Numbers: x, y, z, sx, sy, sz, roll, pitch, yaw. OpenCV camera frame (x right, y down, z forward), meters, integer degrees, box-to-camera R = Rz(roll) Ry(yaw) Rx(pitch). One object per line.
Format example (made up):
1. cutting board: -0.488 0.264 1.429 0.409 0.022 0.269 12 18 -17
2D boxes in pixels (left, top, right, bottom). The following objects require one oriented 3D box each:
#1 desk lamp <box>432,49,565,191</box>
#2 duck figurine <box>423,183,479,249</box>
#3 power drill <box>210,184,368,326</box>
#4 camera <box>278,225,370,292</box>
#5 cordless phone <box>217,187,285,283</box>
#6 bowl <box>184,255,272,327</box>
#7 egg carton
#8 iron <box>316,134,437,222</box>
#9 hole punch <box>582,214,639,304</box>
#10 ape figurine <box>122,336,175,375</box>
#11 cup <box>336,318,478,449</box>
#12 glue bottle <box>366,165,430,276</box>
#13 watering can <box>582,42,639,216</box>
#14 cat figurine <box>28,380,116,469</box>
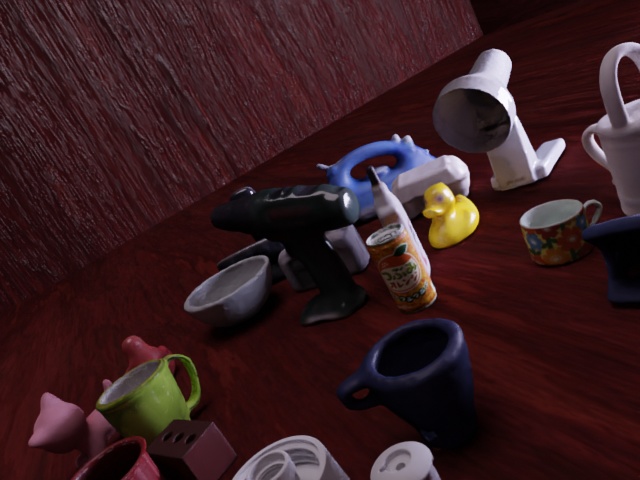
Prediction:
1. desk lamp: 0.287 -0.189 0.924 0.117 0.214 0.204 -12 23 43
2. duck figurine: 0.193 -0.048 0.876 0.077 0.086 0.105 -9 25 47
3. power drill: -0.030 0.016 0.823 0.229 0.209 0.076 -18 19 31
4. camera: 0.009 0.004 0.990 0.143 0.101 0.137 -20 18 26
5. cordless phone: -0.142 -0.001 1.096 0.147 0.185 0.094 -27 17 4
6. bowl: -0.145 0.100 0.992 0.167 0.075 0.167 -26 16 8
7. egg carton: 0.199 -0.098 1.046 0.150 0.069 0.107 -23 17 16
8. iron: 0.125 -0.140 1.166 0.258 0.141 0.118 -25 17 9
9. hole punch: 0.312 -0.002 0.534 0.108 0.091 0.101 -11 23 44
10. ape figurine: -0.276 0.189 0.902 0.078 0.092 0.076 -33 17 -15
11. cup: 0.082 0.134 0.486 0.117 0.095 0.091 -27 16 3
12. glue bottle: 0.104 -0.026 0.797 0.037 0.173 0.078 -25 17 11
13. watering can: 0.373 -0.130 0.640 0.172 0.194 0.101 -12 23 43
14. cat figurine: -0.317 0.243 0.760 0.067 0.118 0.128 -8 26 50
